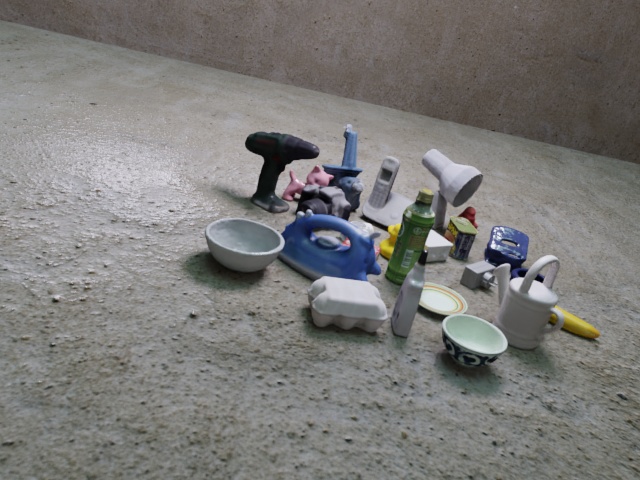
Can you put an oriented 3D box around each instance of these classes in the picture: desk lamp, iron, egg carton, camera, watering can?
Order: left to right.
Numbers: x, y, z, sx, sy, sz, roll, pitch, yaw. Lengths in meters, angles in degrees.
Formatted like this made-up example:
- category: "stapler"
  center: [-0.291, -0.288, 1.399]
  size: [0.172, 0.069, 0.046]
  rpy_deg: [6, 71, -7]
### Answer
- category: "camera"
  center: [-0.007, -0.091, 1.492]
  size: [0.142, 0.101, 0.137]
  rpy_deg: [30, 29, 31]
- category: "iron"
  center: [0.011, 0.004, 1.247]
  size: [0.257, 0.141, 0.119]
  rpy_deg: [23, 26, 18]
- category: "egg carton"
  center: [0.051, 0.124, 1.099]
  size: [0.150, 0.069, 0.107]
  rpy_deg: [7, 25, -14]
- category: "desk lamp"
  center: [0.345, -0.141, 1.654]
  size: [0.202, 0.213, 0.118]
  rpy_deg: [31, 30, 34]
- category: "watering can"
  center: [0.424, 0.114, 1.171]
  size: [0.172, 0.194, 0.101]
  rpy_deg: [27, 28, 27]

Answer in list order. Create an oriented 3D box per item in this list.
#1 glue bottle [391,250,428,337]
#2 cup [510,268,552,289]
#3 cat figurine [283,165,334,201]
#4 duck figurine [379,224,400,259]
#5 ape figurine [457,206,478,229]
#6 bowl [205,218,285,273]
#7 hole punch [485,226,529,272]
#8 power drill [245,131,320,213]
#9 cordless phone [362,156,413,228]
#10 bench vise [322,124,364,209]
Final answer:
- category: "glue bottle"
  center: [0.177, 0.097, 1.100]
  size: [0.037, 0.173, 0.078]
  rpy_deg: [13, 24, -2]
- category: "cup"
  center: [0.461, 0.129, 1.279]
  size: [0.091, 0.095, 0.118]
  rpy_deg: [13, 24, -2]
- category: "cat figurine"
  center: [-0.031, -0.162, 1.612]
  size: [0.128, 0.118, 0.067]
  rpy_deg: [14, 24, -1]
- category: "duck figurine"
  center: [0.197, 0.004, 1.417]
  size: [0.078, 0.086, 0.104]
  rpy_deg: [-3, 29, -32]
- category: "ape figurine"
  center: [0.421, -0.054, 1.654]
  size: [0.078, 0.092, 0.076]
  rpy_deg: [14, 24, -1]
- category: "bowl"
  center: [-0.161, 0.021, 1.199]
  size: [0.167, 0.075, 0.167]
  rpy_deg: [12, 24, -5]
- category: "hole punch"
  center: [0.503, 0.023, 1.534]
  size: [0.108, 0.091, 0.101]
  rpy_deg: [17, 24, 7]
- category: "power drill"
  center: [-0.109, -0.184, 1.507]
  size: [0.228, 0.208, 0.076]
  rpy_deg: [28, 28, 28]
- category: "cordless phone"
  center: [0.206, -0.127, 1.582]
  size: [0.147, 0.185, 0.094]
  rpy_deg: [26, 27, 24]
- category: "bench vise"
  center: [0.091, -0.211, 1.659]
  size: [0.122, 0.220, 0.206]
  rpy_deg: [-7, 32, -39]
